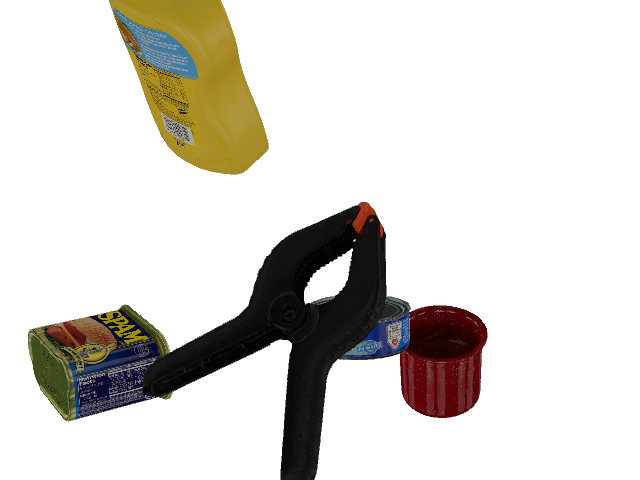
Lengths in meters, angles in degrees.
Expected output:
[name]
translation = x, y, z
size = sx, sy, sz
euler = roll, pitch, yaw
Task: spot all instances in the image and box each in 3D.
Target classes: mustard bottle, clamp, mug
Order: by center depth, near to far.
[clamp]
translation = -0.010, 0.059, 0.617
size = 0.120, 0.171, 0.039
euler = 41, -5, 20
[mustard bottle]
translation = -0.096, -0.135, 0.726
size = 0.096, 0.191, 0.058
euler = 32, 63, 33
[mug]
translation = 0.129, 0.120, 1.094
size = 0.093, 0.081, 0.117
euler = 19, 39, 32

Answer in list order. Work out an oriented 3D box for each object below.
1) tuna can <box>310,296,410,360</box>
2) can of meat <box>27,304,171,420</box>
[tuna can]
translation = 0.031, 0.070, 0.875
size = 0.086, 0.034, 0.086
euler = -1, 11, 0
[can of meat]
translation = -0.177, 0.097, 0.849
size = 0.083, 0.057, 0.102
euler = -12, 22, -30
